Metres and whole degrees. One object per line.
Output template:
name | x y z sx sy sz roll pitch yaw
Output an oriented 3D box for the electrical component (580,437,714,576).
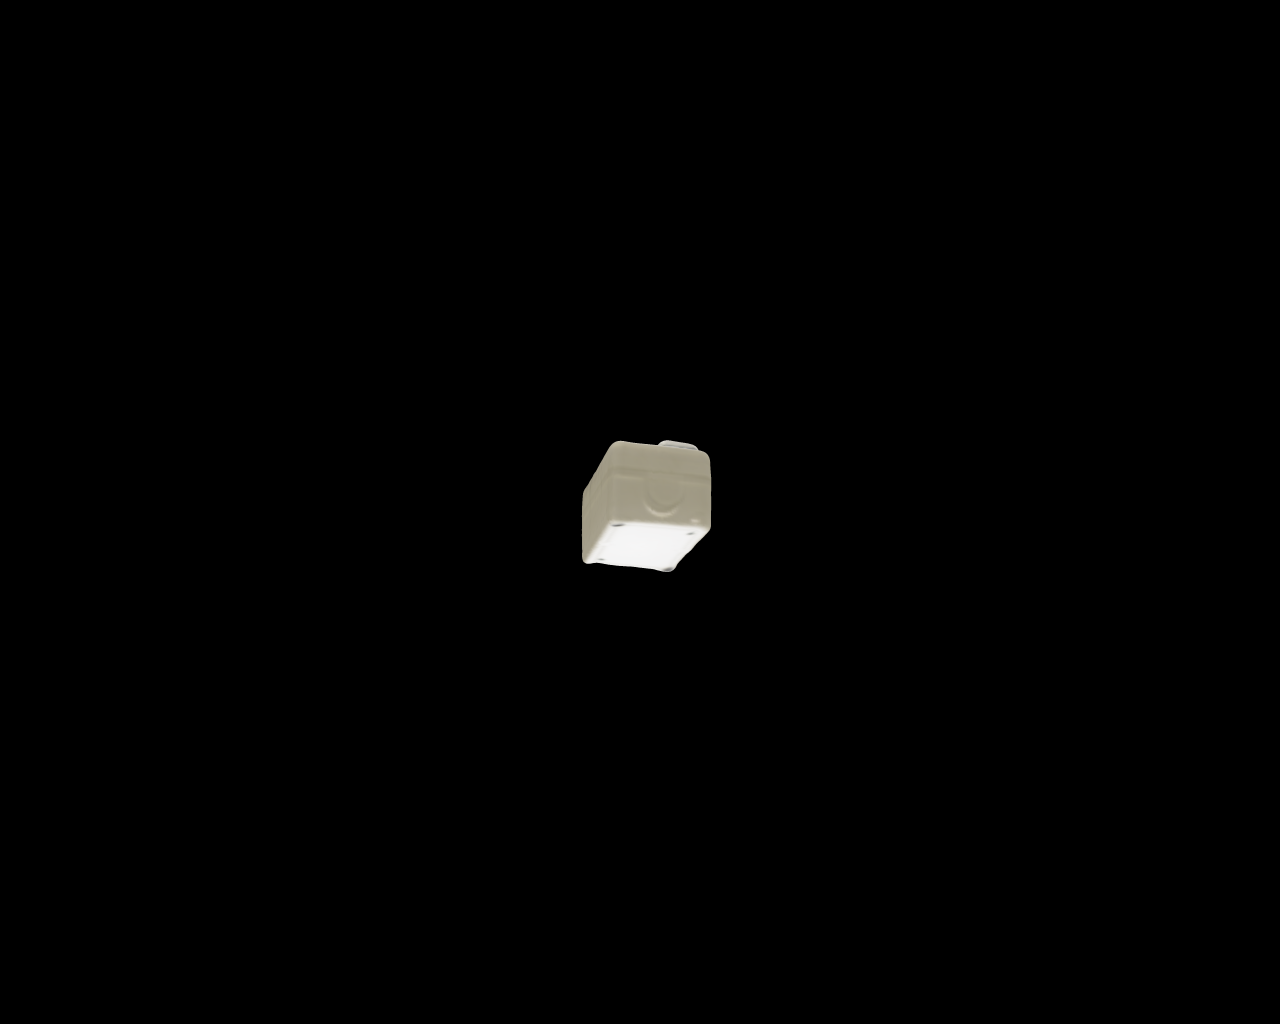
electrical component | 0.001 -0.003 0.650 0.062 0.061 0.096 6 -23 -14
